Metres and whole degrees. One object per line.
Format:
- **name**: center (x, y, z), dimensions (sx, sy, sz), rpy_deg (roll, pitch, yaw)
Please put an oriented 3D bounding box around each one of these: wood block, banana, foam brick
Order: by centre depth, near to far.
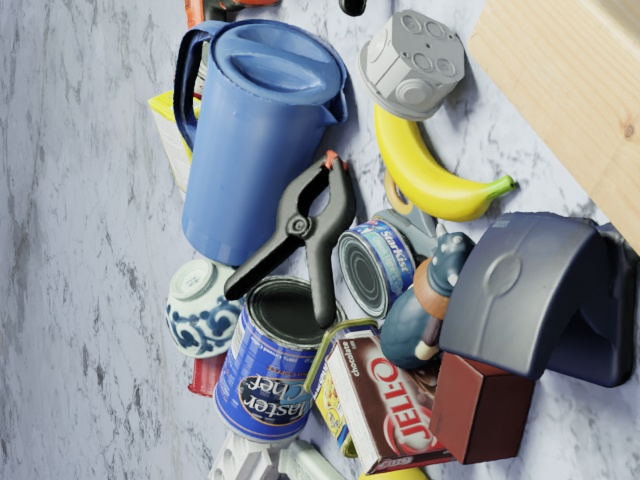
- **wood block**: center (0.184, -0.091, 0.635), dimensions (0.206, 0.090, 0.091), rpy_deg (61, 142, 40)
- **foam brick**: center (0.123, 0.123, 0.813), dimensions (0.053, 0.051, 0.078), rpy_deg (42, 129, 54)
- **banana**: center (0.087, -0.069, 0.877), dimensions (0.070, 0.037, 0.198), rpy_deg (-45, 45, 7)

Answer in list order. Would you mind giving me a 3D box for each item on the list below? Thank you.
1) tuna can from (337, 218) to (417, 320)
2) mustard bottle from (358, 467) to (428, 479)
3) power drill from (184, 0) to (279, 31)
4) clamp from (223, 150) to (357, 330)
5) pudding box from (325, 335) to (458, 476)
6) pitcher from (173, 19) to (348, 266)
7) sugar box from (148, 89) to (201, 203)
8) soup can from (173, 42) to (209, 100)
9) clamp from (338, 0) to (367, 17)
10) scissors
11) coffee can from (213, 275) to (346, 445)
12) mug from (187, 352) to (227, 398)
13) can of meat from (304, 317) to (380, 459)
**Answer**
- **tuna can**: center (0.050, 0.026, 0.932), dimensions (0.086, 0.033, 0.086), rpy_deg (50, 152, 39)
- **mustard bottle**: center (0.068, 0.257, 0.921), dimensions (0.096, 0.058, 0.191), rpy_deg (-25, 70, 61)
- **power drill**: center (-0.107, -0.315, 1.198), dimensions (0.188, 0.057, 0.184), rpy_deg (0, 97, 65)
- **clamp**: center (-0.007, 0.001, 0.995), dimensions (0.120, 0.039, 0.171), rpy_deg (25, 83, 26)
- **pudding box**: center (0.064, 0.133, 0.882), dimensions (0.039, 0.089, 0.113), rpy_deg (-62, 40, 45)
- **pitcher**: center (-0.076, -0.096, 1.080), dimensions (0.243, 0.144, 0.149), rpy_deg (111, 154, -42)
- **sugar box**: center (-0.137, -0.079, 1.224), dimensions (0.093, 0.048, 0.176), rpy_deg (36, 149, 55)
- **soup can**: center (-0.126, -0.194, 1.212), dimensions (0.102, 0.068, 0.068), rpy_deg (148, 116, -71)
- **clamp**: center (0.055, -0.317, 0.905), dimensions (0.165, 0.036, 0.210), rpy_deg (-34, 58, 44)
- **scissors**: center (0.097, -0.009, 0.881), dimensions (0.202, 0.016, 0.096), rpy_deg (22, 116, 60)
- **coffee can**: center (-0.042, 0.121, 1.068), dimensions (0.103, 0.102, 0.140), rpy_deg (60, 142, 41)
- **mug**: center (-0.097, 0.129, 1.204), dimensions (0.117, 0.093, 0.081), rpy_deg (-21, -64, -82)
- **can of meat**: center (0.036, 0.136, 0.973), dimensions (0.084, 0.057, 0.102), rpy_deg (59, 142, 39)
